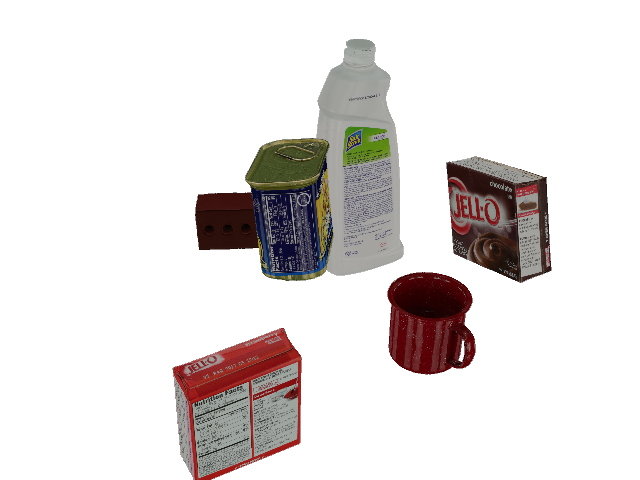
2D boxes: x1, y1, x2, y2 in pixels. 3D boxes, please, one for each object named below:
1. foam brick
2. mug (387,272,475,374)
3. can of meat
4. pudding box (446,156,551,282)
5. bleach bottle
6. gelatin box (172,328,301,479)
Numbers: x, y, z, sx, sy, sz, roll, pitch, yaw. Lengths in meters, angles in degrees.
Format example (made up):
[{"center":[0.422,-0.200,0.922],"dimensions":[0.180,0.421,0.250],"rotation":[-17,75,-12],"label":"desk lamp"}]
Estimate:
[{"center":[-0.110,-0.024,1.286],"dimensions":[0.078,0.053,0.051],"rotation":[-3,28,0],"label":"foam brick"},{"center":[0.126,0.099,1.179],"dimensions":[0.093,0.081,0.117],"rotation":[-23,40,-34],"label":"mug"},{"center":[-0.021,-0.025,0.848],"dimensions":[0.057,0.084,0.102],"rotation":[-3,23,8],"label":"can of meat"},{"center":[0.158,-0.022,0.953],"dimensions":[0.039,0.090,0.114],"rotation":[-16,19,-23],"label":"pudding box"},{"center":[0.043,-0.089,1.120],"dimensions":[0.102,0.251,0.068],"rotation":[-16,35,-27],"label":"bleach bottle"},{"center":[-0.050,0.101,0.650],"dimensions":[0.073,0.089,0.030],"rotation":[-19,47,-20],"label":"gelatin box"}]
